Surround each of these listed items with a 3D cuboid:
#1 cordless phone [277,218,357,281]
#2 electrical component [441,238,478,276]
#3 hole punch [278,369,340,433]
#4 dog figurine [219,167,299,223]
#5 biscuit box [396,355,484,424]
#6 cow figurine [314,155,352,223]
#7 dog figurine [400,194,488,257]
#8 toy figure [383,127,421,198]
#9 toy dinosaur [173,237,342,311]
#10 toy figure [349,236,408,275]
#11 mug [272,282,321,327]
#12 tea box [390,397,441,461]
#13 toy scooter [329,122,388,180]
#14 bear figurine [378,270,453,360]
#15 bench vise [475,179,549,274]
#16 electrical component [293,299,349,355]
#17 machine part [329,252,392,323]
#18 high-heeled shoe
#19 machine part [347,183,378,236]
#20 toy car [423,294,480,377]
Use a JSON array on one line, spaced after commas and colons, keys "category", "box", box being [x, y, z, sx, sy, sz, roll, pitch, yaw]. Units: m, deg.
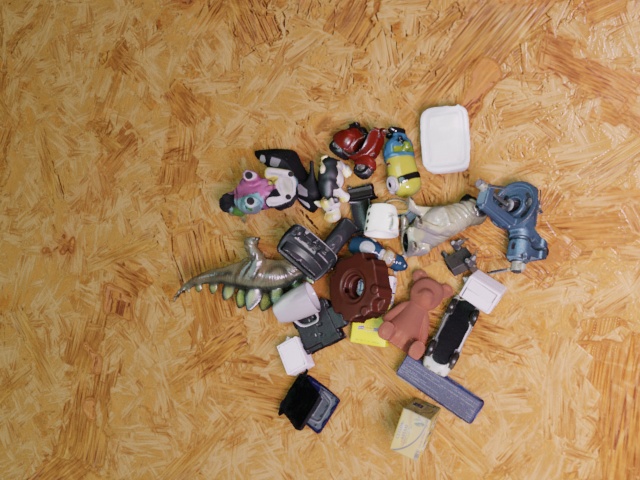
[{"category": "cordless phone", "box": [-0.003, -0.004, 1.348, 0.146, 0.089, 0.184, 40, 78, -2]}, {"category": "electrical component", "box": [0.335, 0.040, 1.277, 0.078, 0.045, 0.102, -24, 34, 9]}, {"category": "hole punch", "box": [-0.026, 0.413, 1.359, 0.116, 0.092, 0.142, 36, 98, 51]}, {"category": "dog figurine", "box": [-0.170, -0.113, 1.454, 0.191, 0.219, 0.108, -6, 80, -20]}, {"category": "biscuit box", "box": [0.281, 0.346, 1.260, 0.203, 0.059, 0.063, 32, 92, 22]}, {"category": "cow figurine", "box": [0.027, -0.133, 1.393, 0.068, 0.098, 0.167, -9, 63, 34]}, {"category": "dog figurine", "box": [0.303, -0.026, 1.305, 0.191, 0.172, 0.121, -1, 55, -9]}, {"category": "toy figure", "box": [0.208, -0.196, 1.364, 0.089, 0.082, 0.180, -6, 77, 20]}, {"category": "toy dinosaur", "box": [-0.164, 0.089, 1.423, 0.472, 0.105, 0.198, -3, 82, 9]}, {"category": "toy figure", "box": [0.149, 0.039, 1.361, 0.155, 0.058, 0.064, 23, 109, 20]}, {"category": "mug", "box": [-0.058, 0.171, 1.346, 0.107, 0.081, 0.109, -24, 114, 11]}, {"category": "tea box", "box": [0.218, 0.422, 1.213, 0.068, 0.169, 0.098, 20, 87, 20]}, {"category": "toy scooter", "box": [0.107, -0.249, 1.388, 0.135, 0.075, 0.184, -54, 46, 17]}, {"category": "bear figurine", "box": [0.230, 0.169, 1.264, 0.120, 0.132, 0.196, 35, 88, 8]}, {"category": "bench vise", "box": [0.418, -0.049, 1.197, 0.129, 0.240, 0.223, 5, 68, 55]}, {"category": "electrical component", "box": [0.006, 0.218, 1.384, 0.134, 0.058, 0.115, -31, 74, 14]}, {"category": "machine part", "box": [0.095, 0.115, 1.310, 0.179, 0.056, 0.179, -15, 69, 46]}, {"category": "high-heeled shoe", "box": [-0.089, -0.168, 1.491, 0.249, 0.086, 0.145, 21, 120, 38]}, {"category": "machine part", "box": [0.112, -0.078, 1.403, 0.084, 0.039, 0.139, -6, 78, 14]}, {"category": "toy car", "box": [0.308, 0.219, 1.255, 0.074, 0.056, 0.202, 26, 70, 16]}]
